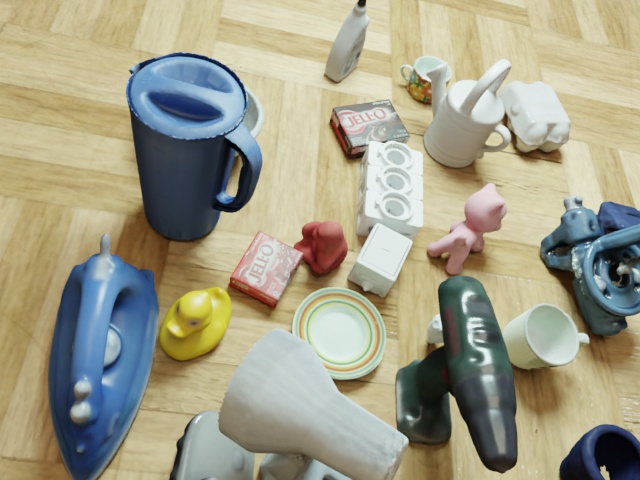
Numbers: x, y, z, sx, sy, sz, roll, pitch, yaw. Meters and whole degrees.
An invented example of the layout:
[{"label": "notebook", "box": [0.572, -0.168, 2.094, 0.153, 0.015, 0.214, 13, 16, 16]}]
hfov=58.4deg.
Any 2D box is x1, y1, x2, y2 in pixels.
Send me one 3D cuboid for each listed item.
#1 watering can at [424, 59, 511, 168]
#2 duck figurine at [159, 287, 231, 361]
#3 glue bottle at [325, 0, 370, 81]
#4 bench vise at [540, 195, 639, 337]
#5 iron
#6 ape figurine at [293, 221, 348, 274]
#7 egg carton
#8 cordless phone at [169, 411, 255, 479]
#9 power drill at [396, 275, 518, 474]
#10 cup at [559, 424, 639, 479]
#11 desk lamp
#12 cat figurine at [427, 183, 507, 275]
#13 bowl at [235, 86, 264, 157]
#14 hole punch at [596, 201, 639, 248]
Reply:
[{"label": "watering can", "box": [0.245, -0.221, 0.946, 0.173, 0.194, 0.101, 26, 56, 2]}, {"label": "duck figurine", "box": [-0.152, 0.091, 0.708, 0.077, 0.086, 0.105, 38, 57, 10]}, {"label": "glue bottle", "box": [0.057, -0.361, 0.995, 0.037, 0.173, 0.078, 36, 57, 9]}, {"label": "bench vise", "box": [0.418, 0.014, 0.831, 0.122, 0.219, 0.207, -25, 68, -27]}, {"label": "iron", "box": [-0.245, 0.126, 0.627, 0.119, 0.141, 0.258, 4, 58, -13]}, {"label": "ape figurine", "box": [0.007, 0.003, 0.803, 0.076, 0.092, 0.078, 7, 57, -11]}, {"label": "egg carton", "box": [0.397, -0.233, 1.071, 0.107, 0.069, 0.150, -4, 60, -17]}, {"label": "cordless phone", "box": [-0.105, 0.238, 0.569, 0.094, 0.185, 0.147, 7, 57, -10]}, {"label": "power drill", "box": [0.157, 0.169, 0.670, 0.076, 0.208, 0.229, 8, 57, -10]}, {"label": "cup", "box": [0.356, 0.296, 0.713, 0.092, 0.095, 0.117, -36, 73, -30]}, {"label": "desk lamp", "box": [-0.005, 0.209, 0.597, 0.203, 0.213, 0.118, 34, 56, 8]}, {"label": "cat figurine", "box": [0.234, -0.024, 0.866, 0.067, 0.117, 0.128, 41, 57, 12]}, {"label": "bowl", "box": [-0.174, -0.175, 0.876, 0.167, 0.074, 0.167, 7, 57, -11]}, {"label": "hole punch", "box": [0.518, -0.021, 0.958, 0.109, 0.091, 0.101, 16, 56, -5]}]
